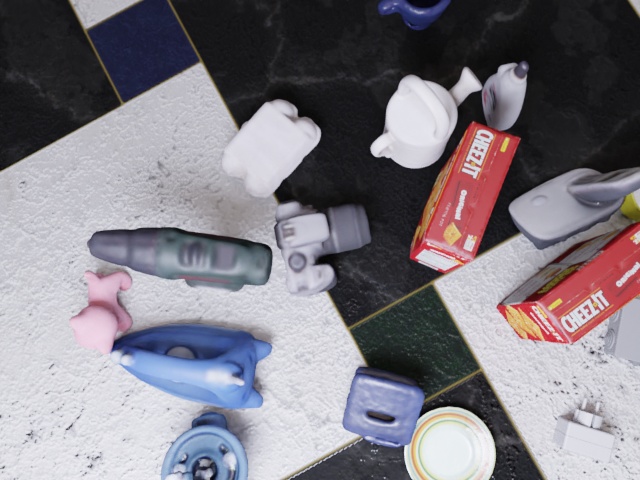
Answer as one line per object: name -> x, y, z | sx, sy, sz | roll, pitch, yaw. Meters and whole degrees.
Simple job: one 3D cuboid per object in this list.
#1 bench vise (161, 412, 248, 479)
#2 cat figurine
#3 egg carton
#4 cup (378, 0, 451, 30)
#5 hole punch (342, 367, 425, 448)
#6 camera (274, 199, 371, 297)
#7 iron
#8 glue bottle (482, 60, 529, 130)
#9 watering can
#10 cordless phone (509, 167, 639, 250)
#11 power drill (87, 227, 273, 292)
bench vise -> -0.139, 0.343, 0.754 | 0.121, 0.220, 0.207 | -31, 82, -1
cat figurine -> -0.329, 0.106, 0.847 | 0.067, 0.118, 0.128 | -8, 82, 3
egg carton -> -0.077, -0.143, 0.888 | 0.107, 0.069, 0.150 | 40, 87, 8
cup -> 0.144, -0.365, 0.890 | 0.117, 0.095, 0.091 | -24, 82, 0
hole punch -> 0.091, 0.242, 0.818 | 0.108, 0.091, 0.101 | 12, 84, 5
camera -> 0.008, 0.003, 0.849 | 0.136, 0.101, 0.143 | -12, 82, 2
iron -> -0.206, 0.177, 0.819 | 0.258, 0.141, 0.119 | 8, 83, 5
glue bottle -> 0.271, -0.218, 0.824 | 0.037, 0.173, 0.078 | -12, 82, 2
watering can -> 0.148, -0.181, 0.817 | 0.101, 0.194, 0.173 | 33, 86, 7
cordless phone -> 0.356, -0.055, 0.793 | 0.147, 0.185, 0.094 | -29, 82, 0
power drill -> -0.174, 0.029, 0.802 | 0.229, 0.208, 0.076 | 5, 83, 4
